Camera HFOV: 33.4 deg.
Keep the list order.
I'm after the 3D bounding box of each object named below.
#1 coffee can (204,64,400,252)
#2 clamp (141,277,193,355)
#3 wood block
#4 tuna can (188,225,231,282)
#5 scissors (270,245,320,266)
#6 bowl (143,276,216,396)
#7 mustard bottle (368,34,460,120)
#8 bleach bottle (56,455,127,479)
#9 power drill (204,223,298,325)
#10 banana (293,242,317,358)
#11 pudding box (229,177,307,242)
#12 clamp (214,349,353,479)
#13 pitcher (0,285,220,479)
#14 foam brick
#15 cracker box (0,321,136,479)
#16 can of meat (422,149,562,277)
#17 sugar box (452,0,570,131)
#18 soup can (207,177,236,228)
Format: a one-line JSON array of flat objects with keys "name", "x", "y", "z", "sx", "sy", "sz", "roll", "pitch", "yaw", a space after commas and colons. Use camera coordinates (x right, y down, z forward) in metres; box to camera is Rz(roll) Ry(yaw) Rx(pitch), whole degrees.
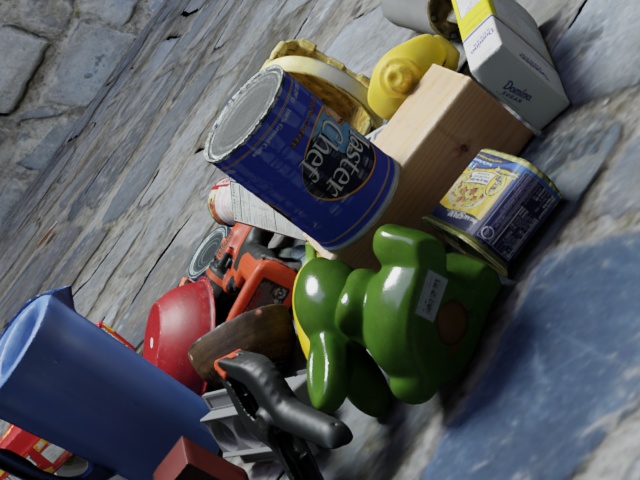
[{"name": "coffee can", "x": -0.015, "y": -0.070, "z": 0.928, "sx": 0.103, "sy": 0.140, "sz": 0.103, "roll": -40, "pitch": 28, "yaw": 26}, {"name": "clamp", "x": -0.209, "y": 0.145, "z": 1.371, "sx": 0.165, "sy": 0.036, "sz": 0.210, "roll": -30, "pitch": 33, "yaw": 48}, {"name": "wood block", "x": 0.089, "y": -0.050, "z": 0.999, "sx": 0.206, "sy": 0.090, "sz": 0.090, "roll": -52, "pitch": 24, "yaw": 4}, {"name": "tuna can", "x": -0.135, "y": 0.024, "z": 1.399, "sx": 0.086, "sy": 0.033, "sz": 0.086, "roll": -42, "pitch": 25, "yaw": 25}, {"name": "scissors", "x": -0.008, "y": 0.001, "z": 1.210, "sx": 0.096, "sy": 0.016, "sz": 0.202, "roll": -52, "pitch": 23, "yaw": 0}, {"name": "bowl", "x": -0.166, "y": 0.118, "z": 1.217, "sx": 0.162, "sy": 0.055, "sz": 0.162, "roll": -173, "pitch": 90, "yaw": -71}, {"name": "mustard bottle", "x": 0.093, "y": -0.167, "z": 1.095, "sx": 0.096, "sy": 0.058, "sz": 0.191, "roll": -47, "pitch": -4, "yaw": 16}, {"name": "bleach bottle", "x": -0.262, "y": 0.250, "z": 1.293, "sx": 0.251, "sy": 0.068, "sz": 0.102, "roll": -20, "pitch": 38, "yaw": 56}, {"name": "power drill", "x": -0.092, "y": 0.057, "z": 1.227, "sx": 0.184, "sy": 0.057, "sz": 0.188, "roll": -61, "pitch": 22, "yaw": 11}, {"name": "banana", "x": -0.003, "y": 0.082, "z": 1.034, "sx": 0.037, "sy": 0.069, "sz": 0.198, "roll": -8, "pitch": 34, "yaw": -6}, {"name": "pudding box", "x": -0.048, "y": -0.054, "z": 1.171, "sx": 0.114, "sy": 0.090, "sz": 0.039, "roll": 17, "pitch": 34, "yaw": 35}, {"name": "clamp", "x": -0.030, "y": 0.158, "z": 0.877, "sx": 0.172, "sy": 0.039, "sz": 0.120, "roll": 38, "pitch": 133, "yaw": 45}, {"name": "pitcher", "x": -0.226, "y": 0.176, "z": 1.092, "sx": 0.149, "sy": 0.242, "sz": 0.145, "roll": -44, "pitch": 24, "yaw": 22}, {"name": "foam brick", "x": -0.112, "y": 0.233, "z": 1.008, "sx": 0.053, "sy": 0.078, "sz": 0.051, "roll": -52, "pitch": 24, "yaw": 9}, {"name": "cracker box", "x": -0.313, "y": 0.203, "z": 1.301, "sx": 0.164, "sy": 0.072, "sz": 0.214, "roll": -45, "pitch": 12, "yaw": 7}, {"name": "can of meat", "x": 0.146, "y": -0.026, "z": 0.901, "sx": 0.084, "sy": 0.057, "sz": 0.102, "roll": -52, "pitch": 23, "yaw": -1}, {"name": "sugar box", "x": 0.177, "y": -0.183, "z": 1.013, "sx": 0.048, "sy": 0.093, "sz": 0.176, "roll": -42, "pitch": 25, "yaw": 28}, {"name": "soup can", "x": -0.096, "y": -0.051, "z": 1.385, "sx": 0.068, "sy": 0.068, "sz": 0.102, "roll": -61, "pitch": 24, "yaw": -15}]
